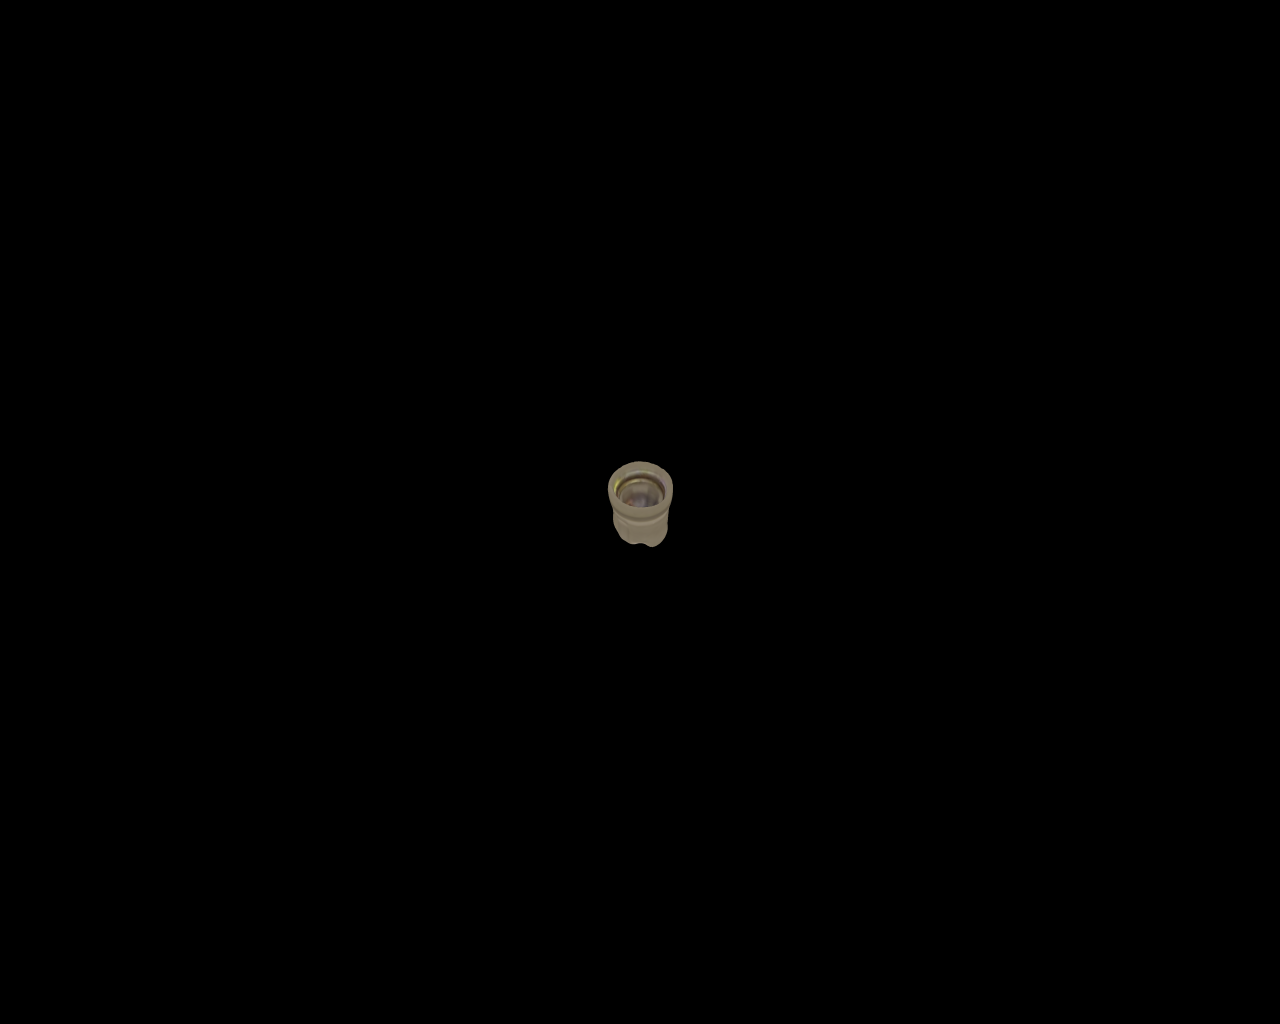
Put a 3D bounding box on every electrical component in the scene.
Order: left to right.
[{"bbox_3d":[0.001,-0.003,0.650,0.040,0.040,0.046,0,-39,0],"label":"electrical component"}]
